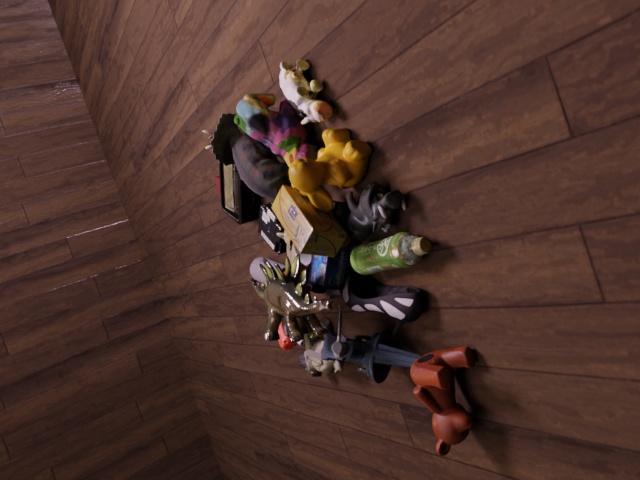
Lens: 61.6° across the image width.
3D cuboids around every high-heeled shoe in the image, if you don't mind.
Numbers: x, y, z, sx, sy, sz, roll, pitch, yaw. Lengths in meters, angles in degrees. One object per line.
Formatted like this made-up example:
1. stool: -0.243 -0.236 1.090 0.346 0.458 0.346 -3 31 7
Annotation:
1. high-heeled shoe: 0.123 0.100 1.187 0.249 0.086 0.145 43 138 30

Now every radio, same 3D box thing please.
1. radio: -0.240 -0.167 1.605 0.131 0.073 0.229 40 140 40

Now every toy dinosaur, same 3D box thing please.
1. toy dinosaur: -0.086 0.138 1.287 0.471 0.105 0.198 -14 82 62
2. toy dinosaur: -0.145 -0.181 1.331 0.405 0.192 0.131 54 148 26

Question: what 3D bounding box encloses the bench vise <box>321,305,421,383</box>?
1. bench vise: 0.133 0.252 1.186 0.241 0.129 0.223 6 157 30

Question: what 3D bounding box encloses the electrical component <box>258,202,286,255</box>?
1. electrical component: -0.120 -0.043 1.506 0.115 0.058 0.134 48 143 29

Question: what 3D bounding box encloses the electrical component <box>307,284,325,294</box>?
1. electrical component: -0.007 0.097 1.404 0.045 0.078 0.102 31 168 -26

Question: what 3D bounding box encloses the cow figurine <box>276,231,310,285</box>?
1. cow figurine: -0.052 0.023 1.387 0.127 0.085 0.195 -31 58 52

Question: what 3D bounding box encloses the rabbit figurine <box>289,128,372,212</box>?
1. rabbit figurine: 0.003 -0.146 1.135 0.122 0.173 0.162 46 138 28

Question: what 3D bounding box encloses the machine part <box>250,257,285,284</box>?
1. machine part: -0.140 0.101 1.606 0.243 0.079 0.079 17 122 55

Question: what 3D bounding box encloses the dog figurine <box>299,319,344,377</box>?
1. dog figurine: 0.010 0.340 1.494 0.172 0.121 0.190 -115 18 -46

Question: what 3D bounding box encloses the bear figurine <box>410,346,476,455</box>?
1. bear figurine: 0.259 0.322 1.065 0.132 0.120 0.195 -23 90 56

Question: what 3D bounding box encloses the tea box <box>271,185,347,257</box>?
1. tea box: -0.026 -0.042 1.175 0.068 0.098 0.170 -60 41 27

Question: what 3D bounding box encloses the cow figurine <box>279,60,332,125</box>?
1. cow figurine: -0.035 -0.312 1.195 0.167 0.068 0.098 61 155 20

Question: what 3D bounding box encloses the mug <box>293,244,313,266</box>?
1. mug: -0.003 -0.004 1.293 0.081 0.107 0.109 3 108 58

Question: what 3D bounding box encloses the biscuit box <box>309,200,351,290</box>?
1. biscuit box: 0.028 0.012 1.228 0.059 0.063 0.202 12 95 54

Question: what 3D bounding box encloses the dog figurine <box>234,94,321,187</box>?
1. dog figurine: -0.091 -0.225 1.242 0.108 0.191 0.219 -53 47 49

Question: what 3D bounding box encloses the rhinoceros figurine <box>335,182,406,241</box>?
1. rhinoceros figurine: 0.105 -0.057 1.123 0.112 0.073 0.190 64 150 11

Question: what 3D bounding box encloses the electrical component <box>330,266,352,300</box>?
1. electrical component: 0.045 0.086 1.331 0.075 0.048 0.119 1 110 57
